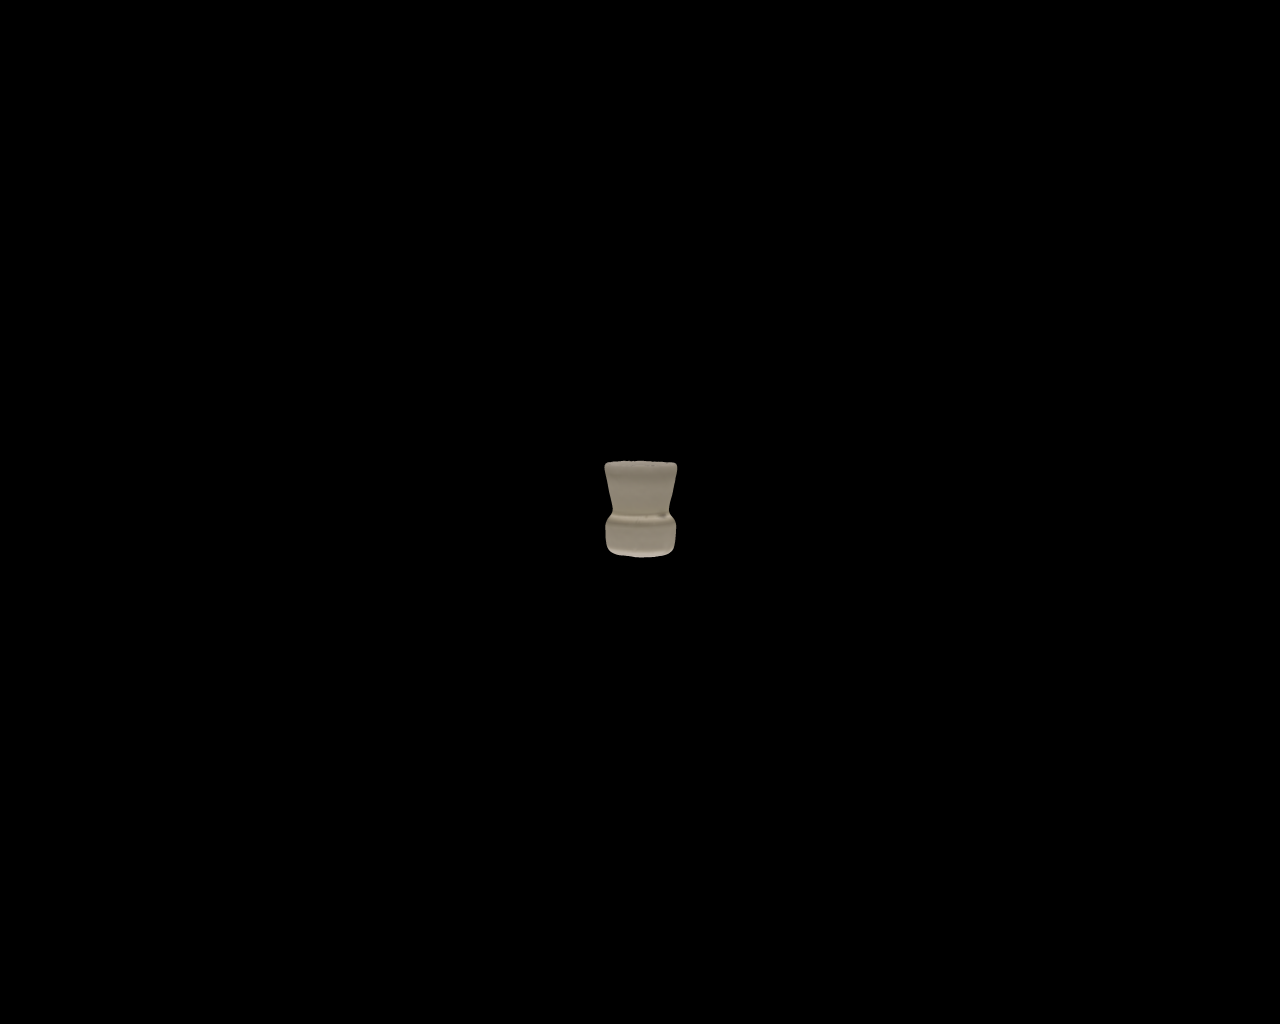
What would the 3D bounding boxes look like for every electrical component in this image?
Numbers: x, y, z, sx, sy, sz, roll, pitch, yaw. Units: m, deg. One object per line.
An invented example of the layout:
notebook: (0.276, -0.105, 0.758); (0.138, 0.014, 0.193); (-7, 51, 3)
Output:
electrical component: (0.001, -0.003, 0.650); (0.045, 0.055, 0.045); (0, 7, 0)
